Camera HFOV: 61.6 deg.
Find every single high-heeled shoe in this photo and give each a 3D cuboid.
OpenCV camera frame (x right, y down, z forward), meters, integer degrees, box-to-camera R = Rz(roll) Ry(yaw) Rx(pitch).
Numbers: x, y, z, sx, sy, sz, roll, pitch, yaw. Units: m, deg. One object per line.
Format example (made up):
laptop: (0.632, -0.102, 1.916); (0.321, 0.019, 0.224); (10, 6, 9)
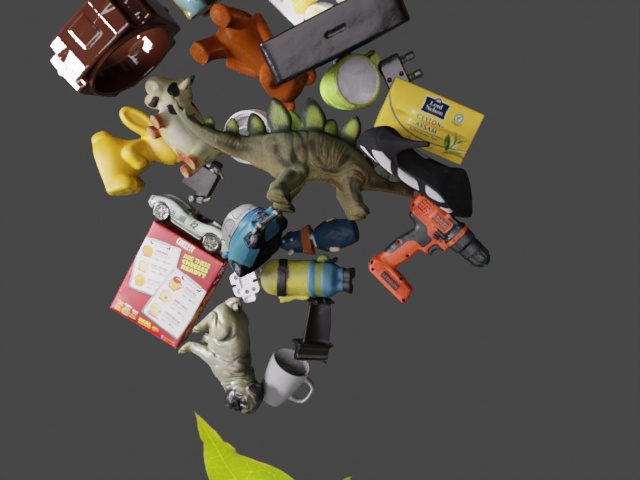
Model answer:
high-heeled shoe: (0.172, -0.112, 0.962); (0.145, 0.248, 0.086); (7, 61, 43)

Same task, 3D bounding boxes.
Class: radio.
radio: (0.022, -0.333, 0.872); (0.230, 0.131, 0.073); (-23, 106, 8)

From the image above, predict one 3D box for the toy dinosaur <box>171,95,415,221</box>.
toy dinosaur: (-0.041, -0.149, 0.970); (0.471, 0.105, 0.198); (10, 78, -13)

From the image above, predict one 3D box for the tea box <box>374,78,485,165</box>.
tea box: (0.192, -0.213, 0.959); (0.170, 0.068, 0.098); (22, 107, 0)

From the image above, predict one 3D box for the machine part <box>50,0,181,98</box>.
machine part: (-0.363, -0.352, 0.971); (0.201, 0.201, 0.087); (-40, 95, 13)

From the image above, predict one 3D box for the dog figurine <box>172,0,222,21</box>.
dog figurine: (-0.243, -0.507, 0.942); (0.108, 0.192, 0.219); (-30, 109, 19)

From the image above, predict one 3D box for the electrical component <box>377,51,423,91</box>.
electrical component: (0.137, -0.304, 0.987); (0.094, 0.021, 0.063); (-24, 96, 12)

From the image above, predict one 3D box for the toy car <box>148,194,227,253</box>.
toy car: (-0.250, -0.036, 1.072); (0.202, 0.073, 0.056); (33, 101, 2)

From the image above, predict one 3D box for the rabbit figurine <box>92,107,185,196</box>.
rabbit figurine: (-0.348, -0.176, 1.061); (0.173, 0.122, 0.162); (-16, 88, -2)

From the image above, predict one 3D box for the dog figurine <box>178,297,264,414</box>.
dog figurine: (-0.158, 0.229, 1.065); (0.191, 0.121, 0.172); (42, 122, 11)

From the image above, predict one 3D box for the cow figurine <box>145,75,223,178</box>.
cow figurine: (-0.257, -0.227, 1.011); (0.195, 0.127, 0.085); (51, 147, -1)

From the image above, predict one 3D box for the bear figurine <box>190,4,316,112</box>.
bear figurine: (-0.115, -0.321, 0.977); (0.196, 0.132, 0.120); (49, 125, 3)

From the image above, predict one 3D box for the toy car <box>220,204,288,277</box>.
toy car: (-0.132, -0.011, 0.992); (0.103, 0.109, 0.161); (42, 145, 11)

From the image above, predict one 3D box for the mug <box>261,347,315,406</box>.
mug: (-0.069, 0.292, 1.101); (0.109, 0.081, 0.107); (33, 115, 3)

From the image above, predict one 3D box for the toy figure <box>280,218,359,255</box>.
toy figure: (-0.002, -0.002, 1.045); (0.155, 0.064, 0.057); (-11, 131, 15)

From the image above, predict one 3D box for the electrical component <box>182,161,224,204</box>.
electrical component: (-0.232, -0.121, 1.069); (0.078, 0.045, 0.102); (38, 103, 0)

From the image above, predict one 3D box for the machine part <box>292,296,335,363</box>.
machine part: (-0.009, 0.179, 1.081); (0.084, 0.039, 0.138); (10, 98, -9)

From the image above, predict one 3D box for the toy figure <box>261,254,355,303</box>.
toy figure: (-0.025, 0.071, 1.045); (0.180, 0.089, 0.082); (1, 57, 14)
